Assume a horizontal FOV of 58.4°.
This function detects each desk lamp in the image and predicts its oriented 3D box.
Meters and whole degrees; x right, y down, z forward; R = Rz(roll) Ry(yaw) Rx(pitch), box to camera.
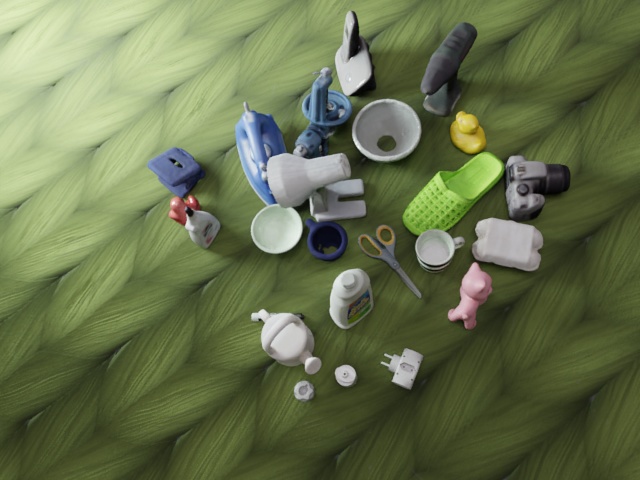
[{"bbox_3d":[-0.003,-0.126,1.304,0.203,0.214,0.118,-7,71,4],"label":"desk lamp"}]

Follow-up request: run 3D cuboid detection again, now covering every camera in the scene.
[{"bbox_3d":[0.498,-0.127,1.306,0.136,0.101,0.143,-2,72,6],"label":"camera"}]

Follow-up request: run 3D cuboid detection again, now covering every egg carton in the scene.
[{"bbox_3d":[0.421,0.010,1.286,0.150,0.069,0.107,11,73,10],"label":"egg carton"}]

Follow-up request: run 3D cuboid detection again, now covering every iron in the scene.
[{"bbox_3d":[-0.139,-0.203,1.383,0.118,0.141,0.258,-17,71,1],"label":"iron"}]

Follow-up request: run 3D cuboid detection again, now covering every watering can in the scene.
[{"bbox_3d":[-0.066,0.210,1.210,0.172,0.194,0.101,20,75,13],"label":"watering can"}]

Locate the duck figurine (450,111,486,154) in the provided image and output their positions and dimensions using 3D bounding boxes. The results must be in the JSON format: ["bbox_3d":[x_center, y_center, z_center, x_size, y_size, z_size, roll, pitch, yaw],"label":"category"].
[{"bbox_3d":[0.359,-0.263,1.375,0.077,0.086,0.104,-31,71,-4],"label":"duck figurine"}]

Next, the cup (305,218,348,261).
[{"bbox_3d":[0.012,0.005,1.322,0.092,0.095,0.117,-43,72,-8],"label":"cup"}]

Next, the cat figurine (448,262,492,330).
[{"bbox_3d":[0.330,0.120,1.235,0.067,0.118,0.128,22,76,13],"label":"cat figurine"}]

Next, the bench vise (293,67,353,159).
[{"bbox_3d":[0.008,-0.291,1.353,0.121,0.220,0.207,10,73,10],"label":"bench vise"}]

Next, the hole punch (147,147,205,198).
[{"bbox_3d":[-0.358,-0.179,1.427,0.108,0.091,0.101,37,79,16],"label":"hole punch"}]

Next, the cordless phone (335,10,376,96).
[{"bbox_3d":[0.085,-0.461,1.419,0.094,0.185,0.147,-16,71,1],"label":"cordless phone"}]

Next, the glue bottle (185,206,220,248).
[{"bbox_3d":[-0.282,-0.040,1.329,0.037,0.173,0.078,21,76,13],"label":"glue bottle"}]

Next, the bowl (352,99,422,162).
[{"bbox_3d":[0.163,-0.255,1.401,0.167,0.075,0.167,-2,72,6],"label":"bowl"}]

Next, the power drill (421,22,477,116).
[{"bbox_3d":[0.298,-0.389,1.359,0.075,0.208,0.230,26,77,14],"label":"power drill"}]

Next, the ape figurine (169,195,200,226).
[{"bbox_3d":[-0.333,-0.076,1.389,0.078,0.092,0.076,-21,71,0],"label":"ape figurine"}]
